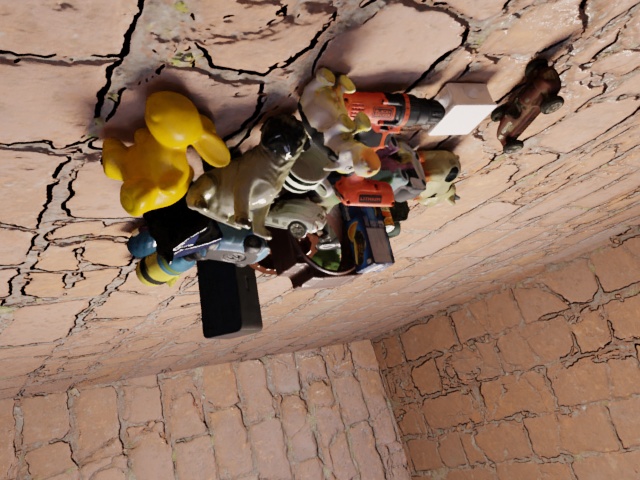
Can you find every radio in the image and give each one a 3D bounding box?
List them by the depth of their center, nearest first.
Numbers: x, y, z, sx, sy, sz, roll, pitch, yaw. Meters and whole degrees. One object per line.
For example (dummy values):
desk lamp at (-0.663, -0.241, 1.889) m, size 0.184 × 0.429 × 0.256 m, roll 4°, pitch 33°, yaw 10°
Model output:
radio at (-0.218, 0.117, 1.267) m, size 0.131 × 0.229 × 0.073 m, roll -23°, pitch 156°, yaw 31°

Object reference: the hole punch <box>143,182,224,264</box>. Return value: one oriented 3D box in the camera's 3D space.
hole punch at (-0.248, -0.033, 0.976) m, size 0.116 × 0.142 × 0.092 m, roll -29°, pitch 164°, yaw 3°

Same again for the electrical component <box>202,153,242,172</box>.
electrical component at (-0.160, -0.118, 0.918) m, size 0.075 × 0.048 × 0.119 m, roll -13°, pitch 163°, yaw -8°

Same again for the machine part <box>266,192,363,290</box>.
machine part at (-0.002, -0.003, 1.126) m, size 0.201 × 0.201 × 0.087 m, roll -1°, pitch 160°, yaw -36°

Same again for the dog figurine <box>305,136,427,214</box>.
dog figurine at (0.077, -0.110, 1.046) m, size 0.219 × 0.108 × 0.191 m, roll -20°, pitch 164°, yaw 28°

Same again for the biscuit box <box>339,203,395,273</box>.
biscuit box at (0.091, -0.035, 1.111) m, size 0.059 × 0.202 × 0.063 m, roll 0°, pitch 158°, yaw -35°

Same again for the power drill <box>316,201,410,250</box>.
power drill at (0.115, -0.034, 1.331) m, size 0.232 × 0.086 × 0.207 m, roll -9°, pitch 157°, yaw -22°

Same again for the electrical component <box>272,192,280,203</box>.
electrical component at (-0.100, -0.099, 0.954) m, size 0.045 × 0.102 × 0.078 m, roll -23°, pitch 134°, yaw 20°

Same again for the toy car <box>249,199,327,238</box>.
toy car at (-0.086, -0.053, 1.011) m, size 0.202 × 0.073 × 0.056 m, roll 11°, pitch 122°, yaw 14°

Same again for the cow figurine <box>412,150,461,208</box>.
cow figurine at (0.255, -0.130, 1.169) m, size 0.127 × 0.085 × 0.194 m, roll -7°, pitch 160°, yaw -5°

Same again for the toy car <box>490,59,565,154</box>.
toy car at (0.356, -0.228, 0.947) m, size 0.053 × 0.089 × 0.202 m, roll -11°, pitch 163°, yaw -13°

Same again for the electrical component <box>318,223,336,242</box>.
electrical component at (0.023, -0.034, 1.249) m, size 0.021 × 0.063 × 0.094 m, roll 9°, pitch -148°, yaw 31°

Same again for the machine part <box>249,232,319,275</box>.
machine part at (-0.091, 0.007, 1.242) m, size 0.179 × 0.056 × 0.179 m, roll -15°, pitch 142°, yaw -12°

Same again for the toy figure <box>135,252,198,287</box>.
toy figure at (-0.340, 0.047, 1.202) m, size 0.089 × 0.082 × 0.180 m, roll 18°, pitch 148°, yaw -42°

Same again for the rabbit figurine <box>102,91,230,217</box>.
rabbit figurine at (-0.209, -0.129, 0.754) m, size 0.162 × 0.122 × 0.173 m, roll -6°, pitch 141°, yaw -34°

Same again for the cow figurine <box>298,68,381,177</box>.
cow figurine at (0.021, -0.152, 0.773) m, size 0.068 × 0.167 × 0.098 m, roll -3°, pitch 157°, yaw -46°

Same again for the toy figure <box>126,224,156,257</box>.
toy figure at (-0.323, -0.018, 1.063) m, size 0.154 × 0.058 × 0.064 m, roll -32°, pitch 162°, yaw 28°

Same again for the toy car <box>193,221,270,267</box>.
toy car at (-0.188, -0.009, 1.122) m, size 0.161 × 0.103 × 0.109 m, roll 9°, pitch 154°, yaw -21°

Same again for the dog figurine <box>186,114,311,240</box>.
dog figurine at (-0.118, -0.116, 0.854) m, size 0.172 × 0.190 × 0.121 m, roll 19°, pitch 174°, yaw 13°

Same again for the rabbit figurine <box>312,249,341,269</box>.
rabbit figurine at (-0.040, 0.047, 1.444) m, size 0.170 × 0.121 × 0.159 m, roll 14°, pitch 156°, yaw -22°
